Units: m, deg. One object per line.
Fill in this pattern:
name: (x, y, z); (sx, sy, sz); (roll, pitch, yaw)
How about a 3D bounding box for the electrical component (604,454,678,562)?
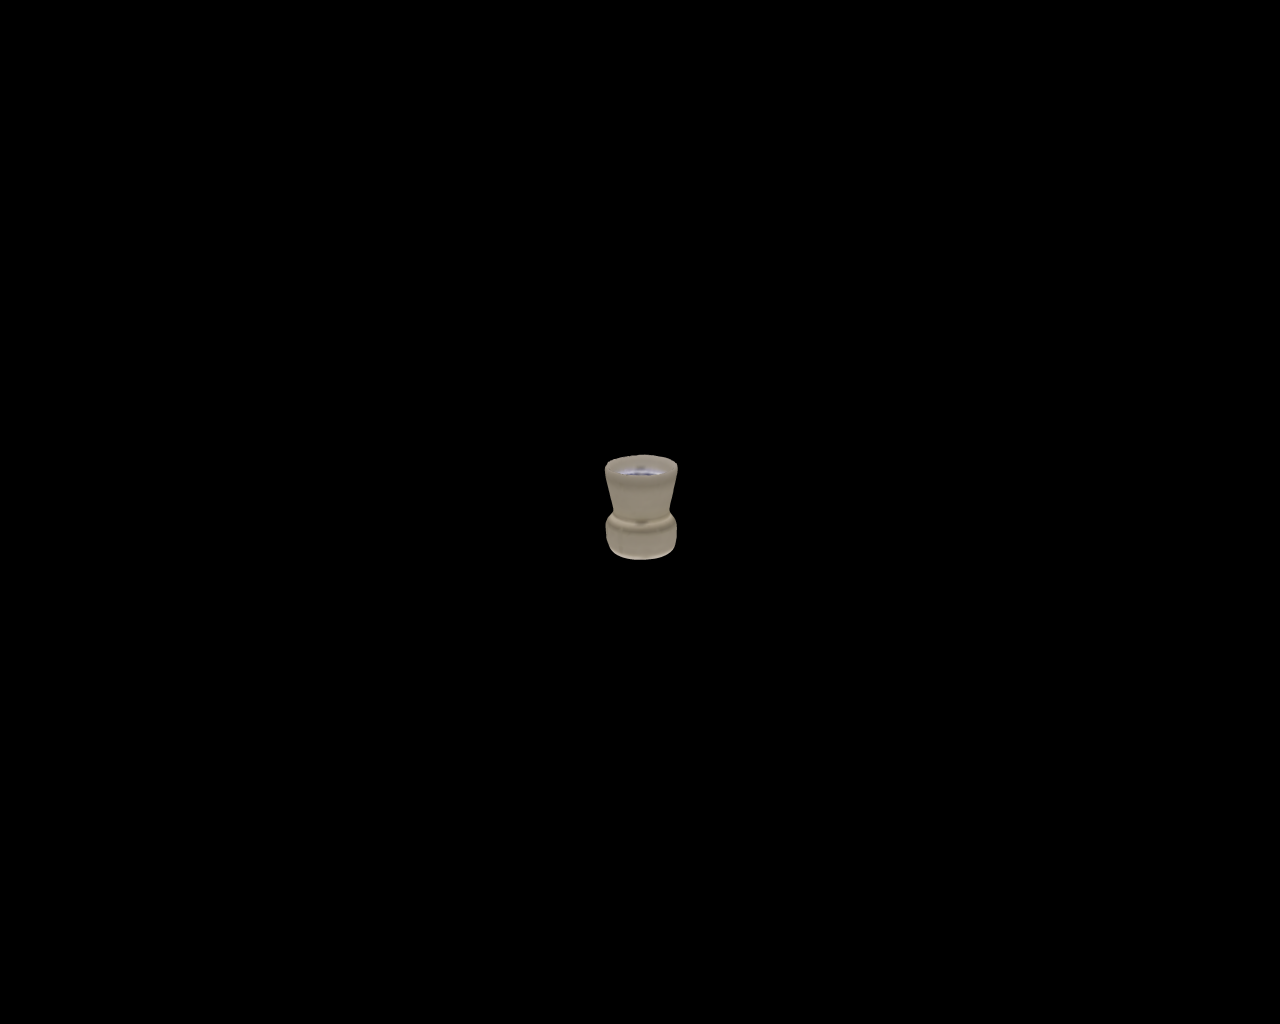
electrical component: (0.001, -0.003, 0.650); (0.045, 0.055, 0.045); (0, 19, 0)
